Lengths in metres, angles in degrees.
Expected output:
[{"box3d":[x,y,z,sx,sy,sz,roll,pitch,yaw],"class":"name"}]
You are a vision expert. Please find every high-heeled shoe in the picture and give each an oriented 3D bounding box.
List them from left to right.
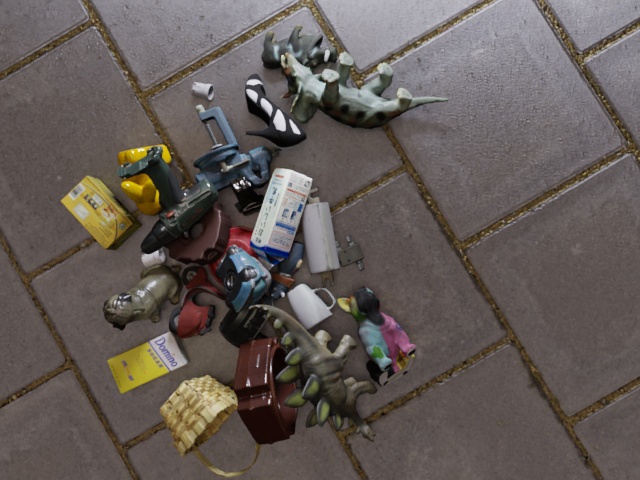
[{"box3d":[-0.107,-0.322,1.300,0.145,0.086,0.249,-1,57,-2],"class":"high-heeled shoe"}]

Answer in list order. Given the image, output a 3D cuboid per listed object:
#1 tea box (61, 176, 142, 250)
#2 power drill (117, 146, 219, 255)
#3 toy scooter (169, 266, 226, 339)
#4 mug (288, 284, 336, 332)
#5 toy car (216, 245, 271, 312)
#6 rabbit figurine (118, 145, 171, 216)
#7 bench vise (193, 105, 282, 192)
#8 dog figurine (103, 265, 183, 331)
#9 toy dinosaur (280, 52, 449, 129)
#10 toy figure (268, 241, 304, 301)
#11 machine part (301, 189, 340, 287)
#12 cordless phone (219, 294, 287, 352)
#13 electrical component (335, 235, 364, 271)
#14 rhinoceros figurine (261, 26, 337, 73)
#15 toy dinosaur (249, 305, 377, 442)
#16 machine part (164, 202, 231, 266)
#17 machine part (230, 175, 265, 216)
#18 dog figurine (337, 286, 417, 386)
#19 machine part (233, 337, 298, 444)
[{"box3d":[-0.546,-0.066,1.345,0.098,0.068,0.169,-42,88,0],"class":"tea box"},{"box3d":[-0.364,-0.093,1.220,0.232,0.086,0.207,-33,118,0],"class":"power drill"},{"box3d":[-0.289,0.161,1.325,0.135,0.075,0.183,13,84,3],"class":"toy scooter"},{"box3d":[-0.023,0.155,1.309,0.109,0.081,0.107,-39,79,14],"class":"mug"},{"box3d":[-0.170,0.090,1.249,0.109,0.103,0.162,-58,43,24],"class":"toy car"},{"box3d":[-0.422,-0.140,1.316,0.122,0.162,0.173,-9,105,-10],"class":"rabbit figurine"},{"box3d":[-0.224,-0.228,1.316,0.224,0.129,0.240,-26,91,-2],"class":"bench vise"},{"box3d":[-0.413,0.126,1.272,0.121,0.190,0.172,27,88,3],"class":"dog figurine"},{"box3d":[0.088,-0.332,1.301,0.405,0.192,0.131,17,60,-12],"class":"toy dinosaur"},{"box3d":[-0.083,0.077,1.327,0.057,0.064,0.154,18,94,-35],"class":"toy figure"},{"box3d":[-0.003,-0.004,1.317,0.079,0.079,0.243,-11,88,2],"class":"machine part"},{"box3d":[-0.142,0.216,1.324,0.184,0.089,0.146,34,89,-8],"class":"cordless phone"},{"box3d":[0.073,0.039,1.340,0.063,0.021,0.094,-24,88,1],"class":"electrical component"},{"box3d":[-0.052,-0.467,1.339,0.190,0.073,0.112,-2,86,2],"class":"rhinoceros figurine"},{"box3d":[0.000,0.295,1.207,0.105,0.198,0.470,-16,113,43],"class":"toy dinosaur"},{"box3d":[-0.304,-0.023,1.311,0.180,0.056,0.179,-5,75,18],"class":"machine part"},{"box3d":[-0.176,-0.103,1.302,0.084,0.138,0.039,-12,61,4],"class":"machine part"},{"box3d":[0.129,0.219,1.294,0.108,0.191,0.219,-24,57,-16],"class":"dog figurine"},{"box3d":[-0.117,0.340,1.227,0.087,0.201,0.201,-12,125,9],"class":"machine part"}]
